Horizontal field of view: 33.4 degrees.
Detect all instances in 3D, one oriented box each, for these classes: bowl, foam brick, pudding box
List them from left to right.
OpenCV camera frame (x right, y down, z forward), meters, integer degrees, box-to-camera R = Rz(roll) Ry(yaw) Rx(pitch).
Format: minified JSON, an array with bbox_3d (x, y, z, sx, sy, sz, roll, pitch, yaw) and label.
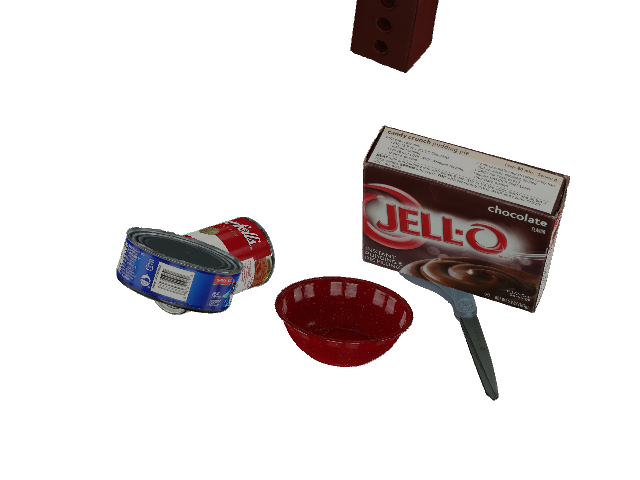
[{"bbox_3d":[0.026,0.101,1.250,0.162,0.055,0.162,4,25,-2],"label":"bowl"},{"bbox_3d":[0.060,-0.183,0.842,0.053,0.078,0.051,24,50,16],"label":"foam brick"},{"bbox_3d":[0.081,-0.012,0.619,0.113,0.039,0.090,15,-35,14],"label":"pudding box"}]

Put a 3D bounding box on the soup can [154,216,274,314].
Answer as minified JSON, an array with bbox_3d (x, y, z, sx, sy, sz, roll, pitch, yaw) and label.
[{"bbox_3d":[-0.101,0.022,0.971,0.069,0.068,0.102,0,14,44],"label":"soup can"}]

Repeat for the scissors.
[{"bbox_3d":[0.104,0.053,0.913,0.096,0.016,0.201,3,43,7],"label":"scissors"}]

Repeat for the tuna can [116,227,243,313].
[{"bbox_3d":[-0.100,0.021,0.755,0.086,0.034,0.086,18,9,-3],"label":"tuna can"}]
